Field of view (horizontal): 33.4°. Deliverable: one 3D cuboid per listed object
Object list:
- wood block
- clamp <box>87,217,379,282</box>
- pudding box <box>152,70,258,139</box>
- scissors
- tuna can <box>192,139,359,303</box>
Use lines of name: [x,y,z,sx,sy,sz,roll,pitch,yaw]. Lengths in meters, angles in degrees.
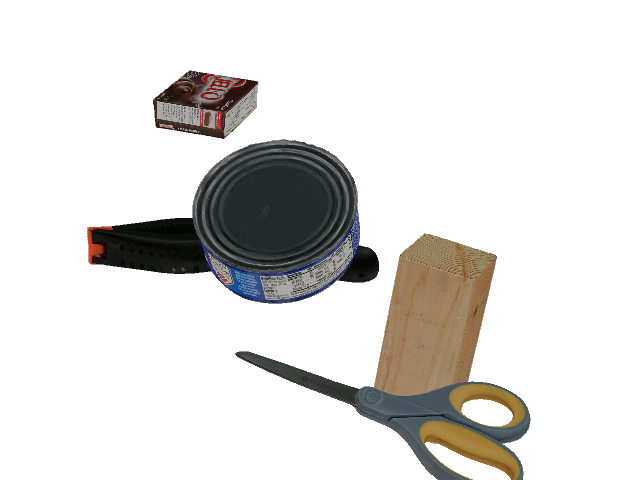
wood block: [0.126,0.110,1.209,0.090,0.206,0.090,18,23,20]
clamp: [-0.062,0.004,0.778,0.209,0.036,0.165,-2,12,-13]
pudding box: [-0.132,-0.160,1.248,0.090,0.039,0.113,10,31,13]
scissors: [0.050,0.099,0.701,0.202,0.016,0.096,30,44,25]
tuna can: [-0.022,-0.010,0.560,0.086,0.086,0.034,0,-36,7]
